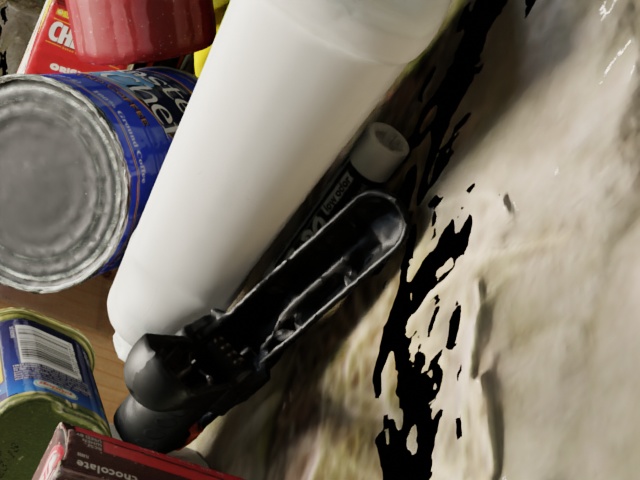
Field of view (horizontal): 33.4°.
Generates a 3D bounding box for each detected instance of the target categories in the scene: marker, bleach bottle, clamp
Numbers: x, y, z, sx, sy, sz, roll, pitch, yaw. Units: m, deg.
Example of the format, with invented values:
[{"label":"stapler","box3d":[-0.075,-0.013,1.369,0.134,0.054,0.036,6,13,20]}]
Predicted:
[{"label":"marker","box3d":[-0.003,0.001,0.443,0.121,0.020,0.020,-53,25,35]},{"label":"bleach bottle","box3d":[-0.035,-0.023,0.432,0.251,0.068,0.102,-56,5,40]},{"label":"clamp","box3d":[-0.030,0.040,0.414,0.120,0.039,0.172,-29,-8,-23]}]

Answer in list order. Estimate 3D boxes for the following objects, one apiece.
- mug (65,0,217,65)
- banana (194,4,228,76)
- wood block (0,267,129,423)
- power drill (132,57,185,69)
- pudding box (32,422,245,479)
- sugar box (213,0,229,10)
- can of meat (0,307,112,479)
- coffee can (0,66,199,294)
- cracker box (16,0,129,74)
[{"label":"mug","box3d":[-0.107,-0.149,0.607,0.117,0.093,0.081,-145,45,-61]},{"label":"banana","box3d":[-0.051,-0.115,0.661,0.070,0.037,0.198,-56,22,10]},{"label":"wood block","box3d":[-0.186,0.034,0.598,0.090,0.205,0.091,-54,24,32]},{"label":"power drill","box3d":[-0.111,-0.152,0.817,0.188,0.057,0.184,-62,22,14]},{"label":"pudding box","box3d":[-0.073,0.131,0.384,0.113,0.090,0.039,-63,19,15]},{"label":"sugar box","box3d":[-0.059,-0.220,0.702,0.094,0.048,0.176,-16,45,38]},{"label":"can of meat","box3d":[-0.132,0.091,0.447,0.102,0.057,0.084,-59,25,6]},{"label":"coffee can","box3d":[-0.112,-0.037,0.553,0.103,0.103,0.140,-61,-11,18]},{"label":"cracker box","box3d":[-0.188,-0.140,0.821,0.214,0.072,0.164,-52,26,42]}]
